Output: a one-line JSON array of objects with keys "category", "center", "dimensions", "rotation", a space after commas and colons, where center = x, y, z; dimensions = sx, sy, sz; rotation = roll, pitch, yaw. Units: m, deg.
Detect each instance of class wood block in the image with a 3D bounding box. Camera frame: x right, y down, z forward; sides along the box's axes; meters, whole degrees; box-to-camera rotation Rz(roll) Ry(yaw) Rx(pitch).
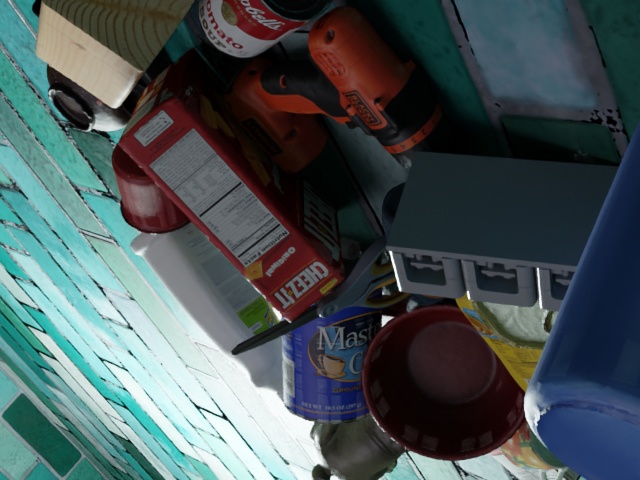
[{"category": "wood block", "center": [-0.168, -0.178, 0.863], "dimensions": [0.090, 0.090, 0.206], "rotation": [34, 171, -13]}]

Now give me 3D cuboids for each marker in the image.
[{"category": "marker", "center": [-0.007, 0.001, 1.097], "dimensions": [0.121, 0.020, 0.020], "rotation": [13, 144, 46]}]

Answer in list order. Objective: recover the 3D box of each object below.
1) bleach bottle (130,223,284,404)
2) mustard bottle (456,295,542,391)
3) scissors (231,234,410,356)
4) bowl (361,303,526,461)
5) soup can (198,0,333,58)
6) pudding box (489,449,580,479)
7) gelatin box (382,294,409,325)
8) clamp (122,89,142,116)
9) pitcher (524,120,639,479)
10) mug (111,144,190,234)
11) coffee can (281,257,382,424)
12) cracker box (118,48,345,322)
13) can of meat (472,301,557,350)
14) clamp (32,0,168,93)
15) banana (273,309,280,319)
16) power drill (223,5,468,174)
[{"category": "bleach bottle", "center": [-0.103, 0.080, 1.202], "dimensions": [0.068, 0.102, 0.251], "rotation": [-35, 89, 38]}, {"category": "mustard bottle", "center": [0.170, 0.066, 0.908], "dimensions": [0.191, 0.058, 0.096], "rotation": [50, 157, -21]}, {"category": "scissors", "center": [0.015, 0.043, 0.959], "dimensions": [0.016, 0.201, 0.096], "rotation": [50, 142, 40]}, {"category": "bowl", "center": [0.123, 0.129, 1.027], "dimensions": [0.162, 0.162, 0.055], "rotation": [40, -160, -1]}, {"category": "soup can", "center": [-0.041, -0.178, 0.777], "dimensions": [0.068, 0.068, 0.102], "rotation": [46, 156, -15]}, {"category": "pudding box", "center": [0.214, 0.215, 1.125], "dimensions": [0.113, 0.039, 0.090], "rotation": [39, 156, -3]}, {"category": "gelatin box", "center": [0.096, 0.095, 1.098], "dimensions": [0.089, 0.030, 0.073], "rotation": [51, 155, -25]}, {"category": "clamp", "center": [-0.106, -0.053, 1.046], "dimensions": [0.209, 0.036, 0.164], "rotation": [39, -167, -29]}, {"category": "pitcher", "center": [0.196, 0.003, 0.534], "dimensions": [0.149, 0.242, 0.145], "rotation": [40, 154, -17]}, {"category": "mug", "center": [-0.163, -0.066, 1.135], "dimensions": [0.117, 0.093, 0.081], "rotation": [4, 142, 7]}, {"category": "coffee can", "center": [0.012, 0.097, 1.063], "dimensions": [0.103, 0.102, 0.140], "rotation": [16, 115, 42]}, {"category": "cracker box", "center": [-0.070, -0.053, 0.937], "dimensions": [0.213, 0.072, 0.164], "rotation": [47, -165, -18]}, {"category": "can of meat", "center": [0.180, 0.034, 0.806], "dimensions": [0.057, 0.083, 0.102], "rotation": [50, 154, -22]}, {"category": "clamp", "center": [-0.202, -0.196, 1.009], "dimensions": [0.171, 0.039, 0.120], "rotation": [35, 168, -3]}, {"category": "banana", "center": [-0.062, 0.064, 1.262], "dimensions": [0.198, 0.037, 0.069], "rotation": [2, 137, 54]}, {"category": "power drill", "center": [0.021, -0.096, 0.848], "dimensions": [0.188, 0.057, 0.184], "rotation": [-2, 135, 54]}]
